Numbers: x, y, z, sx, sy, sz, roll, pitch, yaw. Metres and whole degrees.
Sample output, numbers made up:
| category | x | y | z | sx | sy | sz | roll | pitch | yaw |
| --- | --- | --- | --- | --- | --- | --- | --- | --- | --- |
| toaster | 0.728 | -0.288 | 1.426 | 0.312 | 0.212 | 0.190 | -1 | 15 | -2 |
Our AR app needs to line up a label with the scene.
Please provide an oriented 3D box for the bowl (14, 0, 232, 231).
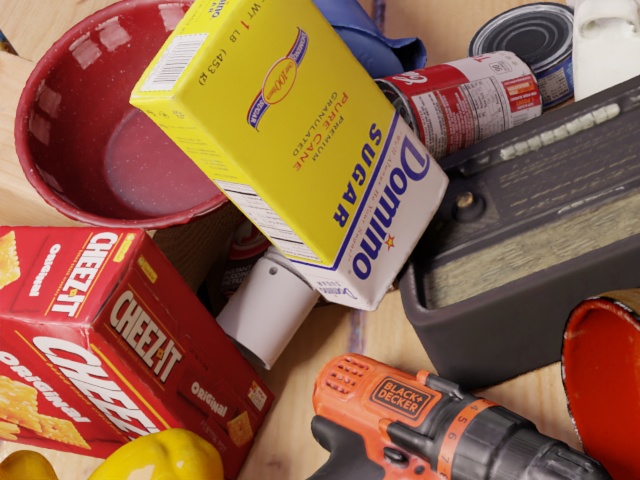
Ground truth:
| category | x | y | z | sx | sy | sz | roll | pitch | yaw |
| --- | --- | --- | --- | --- | --- | --- | --- | --- | --- |
| bowl | -0.090 | -0.065 | 0.615 | 0.162 | 0.055 | 0.162 | -4 | 62 | 7 |

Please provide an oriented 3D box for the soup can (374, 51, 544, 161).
| category | x | y | z | sx | sy | sz | roll | pitch | yaw |
| --- | --- | --- | --- | --- | --- | --- | --- | --- | --- |
| soup can | 0.084 | -0.080 | 0.686 | 0.102 | 0.068 | 0.069 | -17 | 35 | -25 |

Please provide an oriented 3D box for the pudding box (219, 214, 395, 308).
| category | x | y | z | sx | sy | sz | roll | pitch | yaw |
| --- | --- | --- | --- | --- | --- | --- | --- | --- | --- |
| pudding box | -0.005 | 0.001 | 0.702 | 0.114 | 0.039 | 0.090 | -11 | 44 | 20 |

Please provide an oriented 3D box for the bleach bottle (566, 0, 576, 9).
| category | x | y | z | sx | sy | sz | roll | pitch | yaw |
| --- | --- | --- | --- | --- | --- | --- | --- | --- | --- |
| bleach bottle | 0.293 | -0.179 | 0.700 | 0.251 | 0.068 | 0.102 | 15 | 57 | 36 |

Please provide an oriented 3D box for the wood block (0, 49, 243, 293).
| category | x | y | z | sx | sy | sz | roll | pitch | yaw |
| --- | --- | --- | --- | --- | --- | --- | --- | --- | --- |
| wood block | -0.163 | -0.047 | 0.704 | 0.206 | 0.091 | 0.090 | 21 | 68 | 20 |

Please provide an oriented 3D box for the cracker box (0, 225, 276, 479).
| category | x | y | z | sx | sy | sz | roll | pitch | yaw |
| --- | --- | --- | --- | --- | --- | --- | --- | --- | --- |
| cracker box | -0.158 | 0.066 | 0.629 | 0.214 | 0.164 | 0.072 | 3 | 53 | 32 |

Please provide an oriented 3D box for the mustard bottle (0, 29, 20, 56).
| category | x | y | z | sx | sy | sz | roll | pitch | yaw |
| --- | --- | --- | --- | --- | --- | --- | --- | --- | --- |
| mustard bottle | -0.274 | -0.144 | 0.887 | 0.058 | 0.191 | 0.096 | -35 | 41 | -6 |

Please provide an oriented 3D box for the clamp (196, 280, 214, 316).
| category | x | y | z | sx | sy | sz | roll | pitch | yaw |
| --- | --- | --- | --- | --- | --- | --- | --- | --- | --- |
| clamp | -0.127 | -0.001 | 0.775 | 0.165 | 0.036 | 0.210 | -5 | 49 | 22 |

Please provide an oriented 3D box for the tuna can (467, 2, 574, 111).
| category | x | y | z | sx | sy | sz | roll | pitch | yaw |
| --- | --- | --- | --- | --- | --- | --- | --- | --- | --- |
| tuna can | 0.148 | -0.129 | 0.752 | 0.086 | 0.033 | 0.086 | -16 | 43 | 15 |

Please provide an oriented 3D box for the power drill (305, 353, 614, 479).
| category | x | y | z | sx | sy | sz | roll | pitch | yaw |
| --- | --- | --- | --- | --- | --- | --- | --- | --- | --- |
| power drill | 0.028 | 0.149 | 0.520 | 0.185 | 0.057 | 0.187 | 17 | 56 | 45 |

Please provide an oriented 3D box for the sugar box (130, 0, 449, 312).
| category | x | y | z | sx | sy | sz | roll | pitch | yaw |
| --- | --- | --- | --- | --- | --- | --- | --- | --- | --- |
| sugar box | -0.007 | -0.049 | 0.546 | 0.048 | 0.176 | 0.093 | 10 | 62 | 50 |

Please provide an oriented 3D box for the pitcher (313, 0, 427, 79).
| category | x | y | z | sx | sy | sz | roll | pitch | yaw |
| --- | --- | --- | --- | --- | --- | --- | --- | --- | --- |
| pitcher | -0.033 | -0.144 | 0.803 | 0.149 | 0.145 | 0.243 | 9 | 32 | -20 |
